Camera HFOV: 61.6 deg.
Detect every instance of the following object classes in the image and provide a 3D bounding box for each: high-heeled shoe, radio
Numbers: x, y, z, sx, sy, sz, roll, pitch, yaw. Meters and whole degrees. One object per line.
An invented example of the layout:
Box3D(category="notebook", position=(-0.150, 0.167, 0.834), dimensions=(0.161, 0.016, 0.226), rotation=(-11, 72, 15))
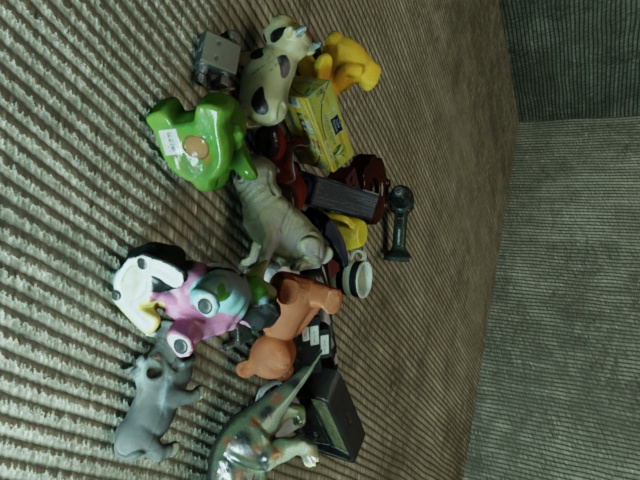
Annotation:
Box3D(category="high-heeled shoe", position=(0.001, 0.165, 1.124), dimensions=(0.145, 0.086, 0.248), rotation=(-59, 138, -44))
Box3D(category="radio", position=(0.001, 0.349, 1.091), dimensions=(0.073, 0.131, 0.229), rotation=(-57, 140, -41))

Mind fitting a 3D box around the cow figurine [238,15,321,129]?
Box3D(category="cow figurine", position=(-0.075, -0.284, 0.896), dimensions=(0.085, 0.127, 0.195), rotation=(27, 72, -62))

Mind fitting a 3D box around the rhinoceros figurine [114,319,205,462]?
Box3D(category="rhinoceros figurine", position=(-0.225, 0.205, 0.740), dimensions=(0.112, 0.073, 0.190), rotation=(36, 63, -44))

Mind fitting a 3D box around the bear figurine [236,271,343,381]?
Box3D(category="bear figurine", position=(-0.059, 0.154, 0.894), dimensions=(0.120, 0.132, 0.195), rotation=(18, 89, -25))

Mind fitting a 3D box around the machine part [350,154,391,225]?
Box3D(category="machine part", position=(0.120, -0.125, 1.337), dimensions=(0.179, 0.056, 0.179), rotation=(-10, 101, -60))

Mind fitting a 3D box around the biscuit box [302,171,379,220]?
Box3D(category="biscuit box", position=(0.036, -0.091, 1.125), dimensions=(0.202, 0.059, 0.062), rotation=(11, 98, -46))

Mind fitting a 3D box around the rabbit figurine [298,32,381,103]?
Box3D(category="rabbit figurine", position=(0.026, -0.324, 1.097), dimensions=(0.173, 0.122, 0.162), rotation=(-60, 143, -8))

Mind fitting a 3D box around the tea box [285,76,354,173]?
Box3D(category="tea box", position=(-0.009, -0.223, 1.038), dimensions=(0.068, 0.098, 0.169), rotation=(-44, 135, -23))

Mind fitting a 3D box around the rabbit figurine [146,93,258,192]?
Box3D(category="rabbit figurine", position=(-0.146, -0.154, 0.796), dimensions=(0.170, 0.121, 0.158), rotation=(-67, 142, -58))

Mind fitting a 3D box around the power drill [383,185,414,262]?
Box3D(category="power drill", position=(0.215, -0.045, 1.467), dimensions=(0.232, 0.086, 0.207), rotation=(-17, 106, -77))

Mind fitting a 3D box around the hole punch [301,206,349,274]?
Box3D(category="hole punch", position=(-0.002, -0.003, 1.035), dimensions=(0.092, 0.142, 0.115), rotation=(-2, 106, -22))

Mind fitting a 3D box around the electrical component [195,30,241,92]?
Box3D(category="electrical component", position=(-0.157, -0.279, 0.839), dimensions=(0.078, 0.045, 0.102), rotation=(7, 83, -33))

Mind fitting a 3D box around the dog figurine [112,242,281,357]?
Box3D(category="dog figurine", position=(-0.155, 0.069, 0.761), dimensions=(0.108, 0.192, 0.219), rotation=(-61, 167, 17))

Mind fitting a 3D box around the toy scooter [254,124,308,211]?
Box3D(category="toy scooter", position=(-0.061, -0.132, 0.995), dimensions=(0.135, 0.075, 0.183), rotation=(-46, 130, -59))

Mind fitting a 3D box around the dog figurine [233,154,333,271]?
Box3D(category="dog figurine", position=(-0.060, -0.048, 0.909), dimensions=(0.172, 0.121, 0.190), rotation=(-1, 96, -31))

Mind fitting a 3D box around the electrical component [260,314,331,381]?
Box3D(category="electrical component", position=(-0.044, 0.194, 1.008), dimensions=(0.134, 0.058, 0.114), rotation=(-3, 101, -22))

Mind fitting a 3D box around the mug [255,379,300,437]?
Box3D(category="mug", position=(-0.094, 0.314, 0.970), dimensions=(0.107, 0.081, 0.109), rotation=(-18, 116, -48))

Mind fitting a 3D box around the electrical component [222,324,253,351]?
Box3D(category="electrical component", position=(-0.138, 0.151, 0.933), dimensions=(0.094, 0.021, 0.063), rotation=(-28, 117, -58))

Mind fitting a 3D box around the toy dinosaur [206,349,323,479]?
Box3D(category="toy dinosaur", position=(-0.114, 0.360, 0.852), dimensions=(0.192, 0.131, 0.404), rotation=(19, 70, -30))
